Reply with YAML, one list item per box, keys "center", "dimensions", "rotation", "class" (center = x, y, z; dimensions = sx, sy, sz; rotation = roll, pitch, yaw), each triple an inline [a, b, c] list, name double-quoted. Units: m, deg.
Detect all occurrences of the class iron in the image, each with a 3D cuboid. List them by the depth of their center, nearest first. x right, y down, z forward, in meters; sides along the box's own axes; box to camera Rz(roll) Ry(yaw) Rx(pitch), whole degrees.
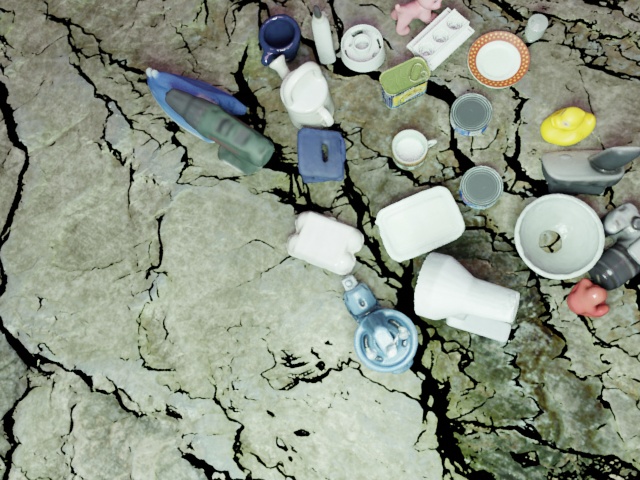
- center: [-0.296, -0.316, 1.239]
  dimensions: [0.258, 0.141, 0.119]
  rotation: [29, 85, 11]
  class: "iron"

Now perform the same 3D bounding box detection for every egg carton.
- center: [0.011, 0.004, 1.182]
  dimensions: [0.150, 0.069, 0.107]
  rotation: [20, 83, 10]
  class: "egg carton"

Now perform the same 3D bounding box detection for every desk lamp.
- center: [0.276, 0.108, 1.058]
  dimensions: [0.203, 0.213, 0.118]
  rotation: [16, 82, 10]
  class: "desk lamp"

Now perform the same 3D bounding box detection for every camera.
- center: [0.577, 0.020, 1.094]
  dimensions: [0.137, 0.101, 0.143]
  rotation: [-37, 78, 0]
  class: "camera"

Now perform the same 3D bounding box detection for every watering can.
- center: [-0.037, -0.306, 1.179]
  dimensions: [0.172, 0.194, 0.101]
  rotation: [26, 84, 11]
  class: "watering can"

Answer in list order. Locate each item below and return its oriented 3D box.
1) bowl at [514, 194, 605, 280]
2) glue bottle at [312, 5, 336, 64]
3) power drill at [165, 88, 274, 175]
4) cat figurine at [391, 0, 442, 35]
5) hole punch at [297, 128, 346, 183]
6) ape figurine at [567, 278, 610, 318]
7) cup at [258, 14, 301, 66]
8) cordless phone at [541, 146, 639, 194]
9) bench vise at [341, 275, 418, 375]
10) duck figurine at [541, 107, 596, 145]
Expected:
- center: [0.461, -0.002, 1.125]
  dimensions: [0.167, 0.075, 0.167]
  rotation: [-1, 80, 7]
  class: "bowl"
- center: [0.004, -0.444, 1.208]
  dimensions: [0.037, 0.173, 0.078]
  rotation: [-9, 79, 6]
  class: "glue bottle"
- center: [-0.191, -0.211, 1.174]
  dimensions: [0.229, 0.208, 0.076]
  rotation: [29, 85, 11]
  class: "power drill"
- center: [0.215, -0.512, 1.222]
  dimensions: [0.128, 0.118, 0.067]
  rotation: [-23, 78, 3]
  class: "cat figurine"
- center: [0.004, -0.180, 1.204]
  dimensions: [0.101, 0.091, 0.109]
  rotation: [-3, 80, 7]
  class: "hole punch"
- center: [0.516, 0.110, 1.090]
  dimensions: [0.076, 0.092, 0.078]
  rotation: [-11, 79, 5]
  class: "ape figurine"
- center: [-0.087, -0.419, 1.255]
  dimensions: [0.091, 0.095, 0.118]
  rotation: [27, 84, 11]
  class: "cup"
- center: [0.512, -0.151, 1.089]
  dimensions: [0.147, 0.185, 0.094]
  rotation: [-4, 80, 7]
  class: "cordless phone"
- center: [0.094, 0.164, 1.067]
  dimensions: [0.207, 0.220, 0.121]
  rotation: [40, 87, 12]
  class: "bench vise"
- center: [0.507, -0.240, 1.155]
  dimensions: [0.104, 0.086, 0.077]
  rotation: [-8, 79, 6]
  class: "duck figurine"
